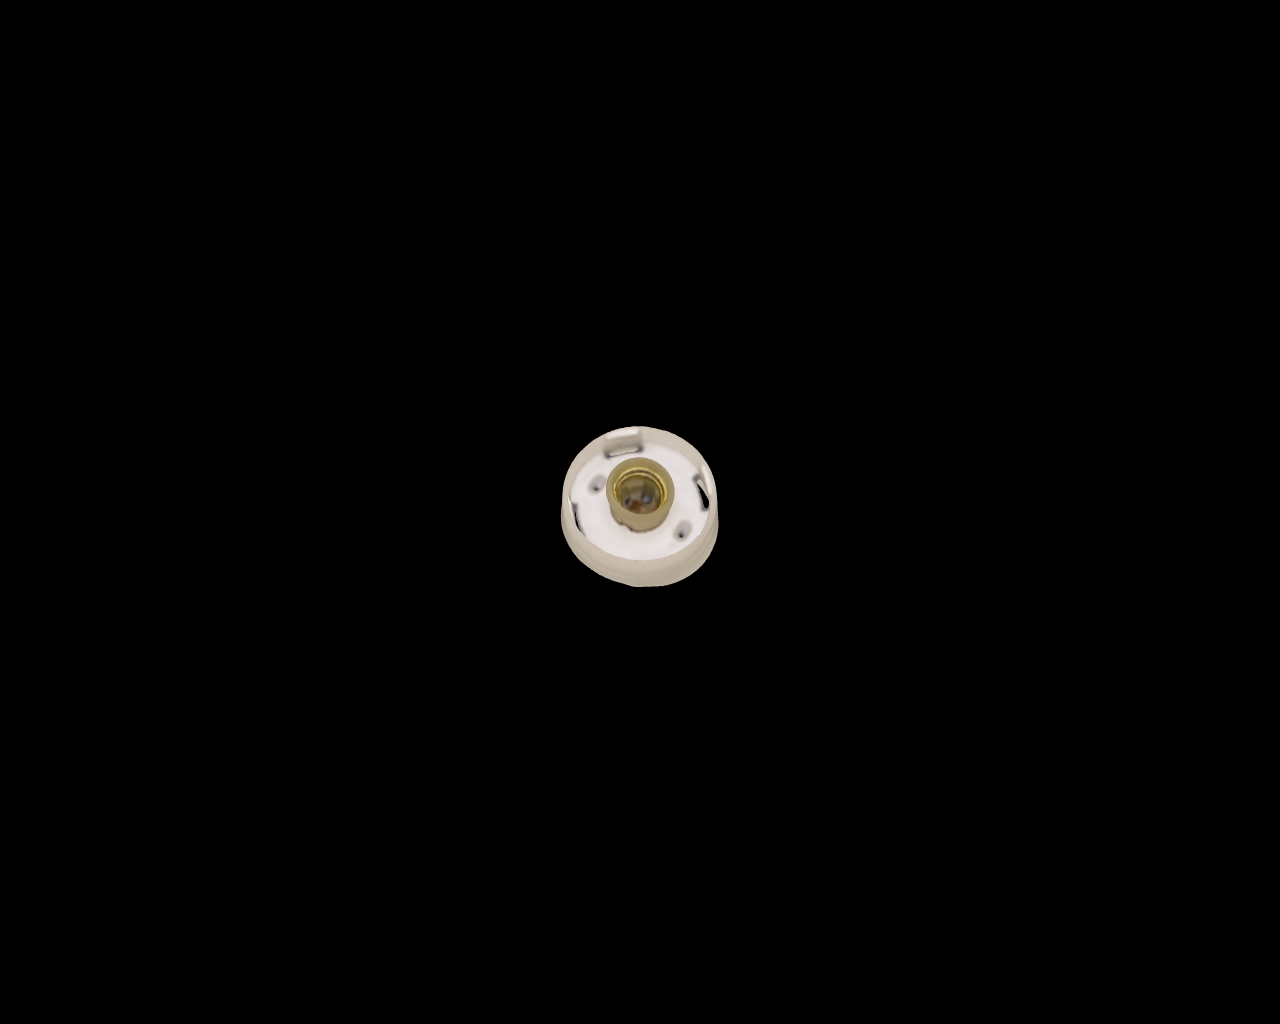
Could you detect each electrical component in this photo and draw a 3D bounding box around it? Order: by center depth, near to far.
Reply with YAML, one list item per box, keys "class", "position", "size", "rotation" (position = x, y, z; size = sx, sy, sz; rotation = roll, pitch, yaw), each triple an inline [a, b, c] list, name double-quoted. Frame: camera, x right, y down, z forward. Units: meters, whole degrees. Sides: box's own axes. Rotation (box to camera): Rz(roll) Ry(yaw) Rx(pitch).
- class: "electrical component"
  position: [0.001, -0.003, 0.650]
  size: [0.099, 0.099, 0.064]
  rotation: [0, -25, 0]
